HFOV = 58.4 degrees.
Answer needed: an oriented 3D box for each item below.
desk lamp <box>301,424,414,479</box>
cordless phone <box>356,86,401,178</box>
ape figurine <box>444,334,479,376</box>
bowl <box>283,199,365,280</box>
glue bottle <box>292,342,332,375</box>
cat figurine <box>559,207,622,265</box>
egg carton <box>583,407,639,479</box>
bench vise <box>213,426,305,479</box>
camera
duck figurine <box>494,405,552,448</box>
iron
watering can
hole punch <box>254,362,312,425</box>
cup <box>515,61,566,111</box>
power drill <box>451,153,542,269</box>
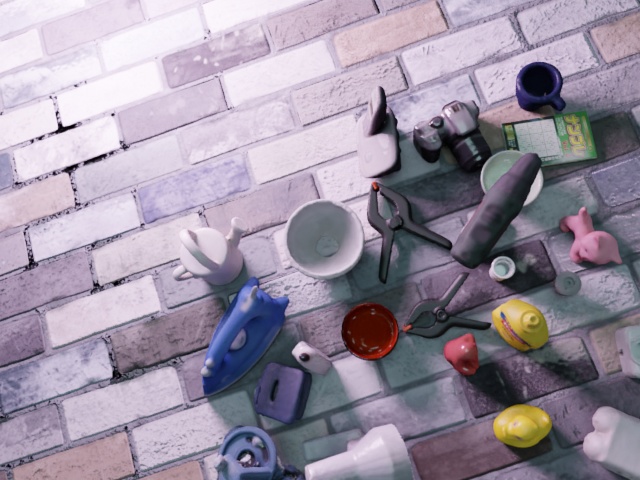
[{"bbox_3d":[0.059,0.401,1.013,0.203,0.214,0.118,-14,76,4],"label":"desk lamp"},{"bbox_3d":[0.117,-0.216,1.160,0.094,0.185,0.147,-10,76,5],"label":"cordless phone"},{"bbox_3d":[0.277,0.215,1.091,0.076,0.092,0.078,22,81,11],"label":"ape figurine"},{"bbox_3d":[0.011,0.004,1.180,0.167,0.075,0.167,-1,77,7],"label":"bowl"},{"bbox_3d":[-0.021,0.222,1.083,0.078,0.173,0.037,35,84,13],"label":"glue bottle"},{"bbox_3d":[0.522,-0.003,1.098,0.067,0.118,0.128,-16,76,3],"label":"cat figurine"},{"bbox_3d":[0.559,0.374,1.033,0.150,0.069,0.107,22,81,11],"label":"egg carton"},{"bbox_3d":[-0.103,0.415,1.026,0.207,0.220,0.121,21,81,11],"label":"bench vise"},{"bbox_3d":[0.282,-0.206,1.181,0.143,0.101,0.136,-28,76,0],"label":"camera"},{"bbox_3d":[0.377,0.345,1.053,0.104,0.086,0.077,-13,76,4],"label":"duck figurine"},{"bbox_3d":[-0.171,0.198,1.123,0.118,0.141,0.258,30,83,13],"label":"iron"},{"bbox_3d":[-0.221,0.020,1.142,0.100,0.194,0.173,30,83,13],"label":"watering can"},{"bbox_3d":[-0.077,0.299,1.115,0.101,0.091,0.109,11,79,9],"label":"hole punch"},{"bbox_3d":[0.454,-0.299,1.185,0.092,0.095,0.117,-40,76,-3],"label":"cup"},{"bbox_3d":[0.325,-0.042,1.083,0.075,0.208,0.230,33,83,13],"label":"power drill"}]
